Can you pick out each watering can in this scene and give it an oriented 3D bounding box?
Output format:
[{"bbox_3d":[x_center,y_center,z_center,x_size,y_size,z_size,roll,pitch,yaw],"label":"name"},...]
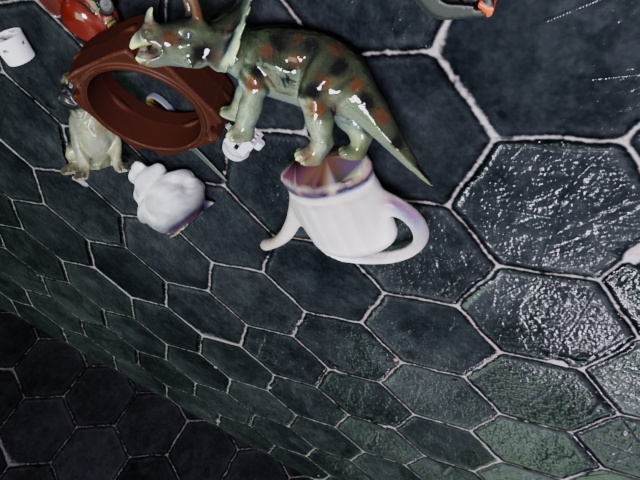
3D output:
[{"bbox_3d":[0.003,-0.043,0.846,0.347,0.106,0.220,1,134,32],"label":"watering can"}]

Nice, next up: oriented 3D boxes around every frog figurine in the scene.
[{"bbox_3d":[-0.301,-0.093,0.992,0.136,0.124,0.158,-38,101,16],"label":"frog figurine"}]
